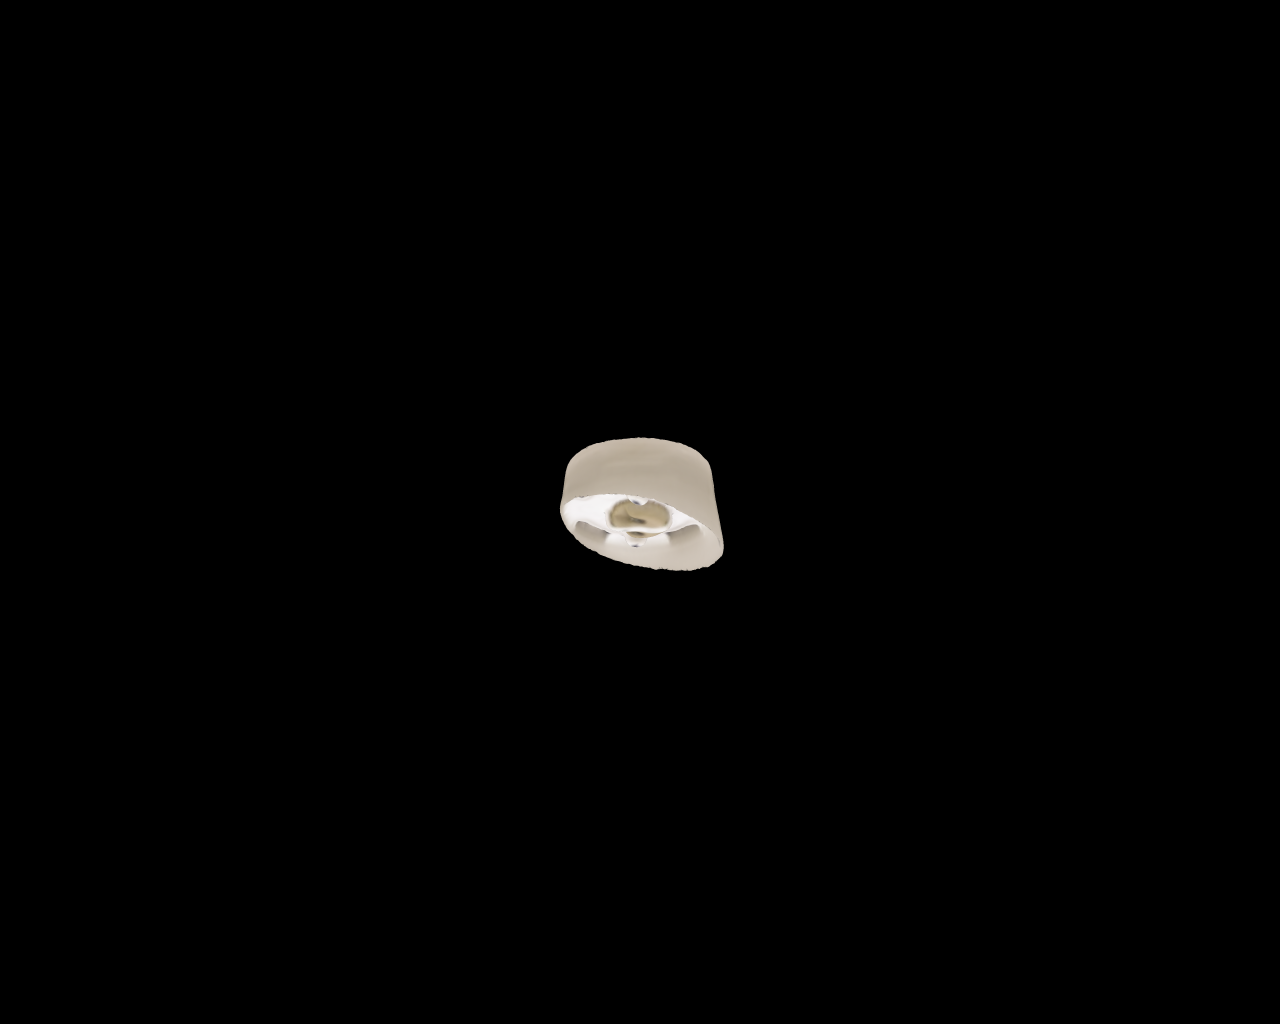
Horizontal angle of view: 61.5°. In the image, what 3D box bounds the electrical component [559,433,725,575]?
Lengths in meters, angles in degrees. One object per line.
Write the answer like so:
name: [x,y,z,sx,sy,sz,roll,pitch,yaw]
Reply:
electrical component: [0.001,-0.003,0.650,0.099,0.064,0.099,0,-27,0]
